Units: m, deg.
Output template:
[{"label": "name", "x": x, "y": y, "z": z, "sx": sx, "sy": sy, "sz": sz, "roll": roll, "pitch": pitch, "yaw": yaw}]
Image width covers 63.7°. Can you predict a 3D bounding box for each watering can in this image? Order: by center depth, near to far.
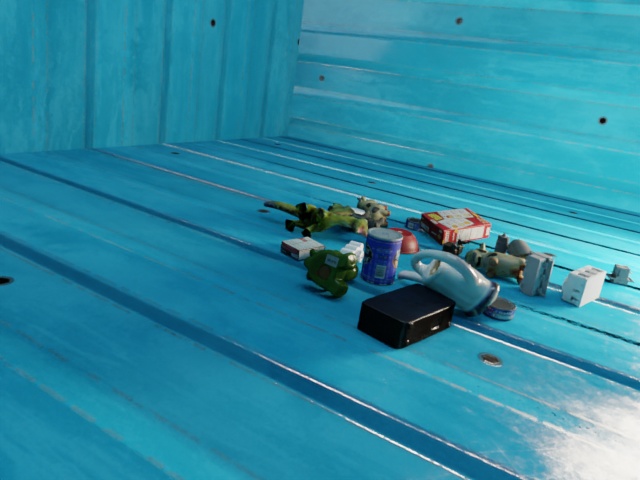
[{"label": "watering can", "x": 0.331, "y": 0.110, "z": 1.359, "sx": 0.224, "sy": 0.343, "sz": 0.105, "roll": 35, "pitch": 75, "yaw": 2}]

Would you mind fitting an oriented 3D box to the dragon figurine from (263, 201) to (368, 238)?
[{"label": "dragon figurine", "x": 0.006, "y": -0.094, "z": 1.860, "sx": 0.244, "sy": 0.120, "sz": 0.414, "roll": -10, "pitch": 27, "yaw": -42}]
